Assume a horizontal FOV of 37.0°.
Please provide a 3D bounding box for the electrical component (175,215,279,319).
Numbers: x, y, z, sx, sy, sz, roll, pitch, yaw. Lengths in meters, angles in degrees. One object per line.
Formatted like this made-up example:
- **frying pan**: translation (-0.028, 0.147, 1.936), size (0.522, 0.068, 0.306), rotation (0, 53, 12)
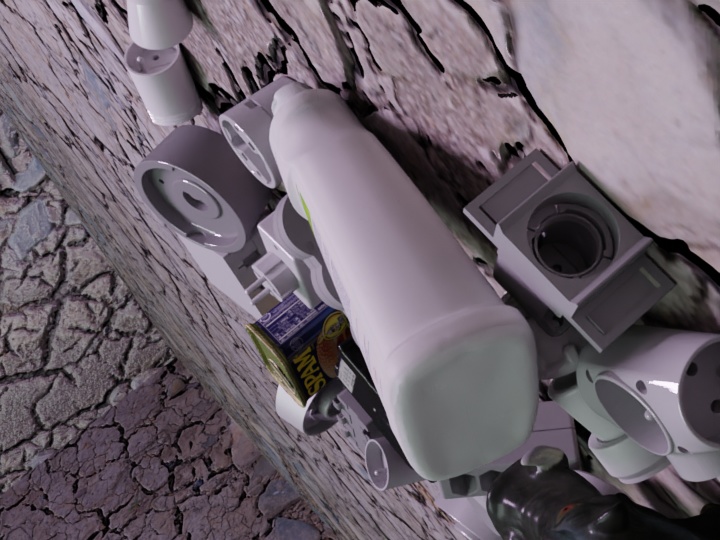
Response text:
- **electrical component**: translation (-0.109, -0.018, 0.998), size (0.150, 0.062, 0.089), rotation (30, 155, 56)

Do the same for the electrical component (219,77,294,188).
- **electrical component**: translation (-0.052, -0.086, 0.666), size (0.055, 0.047, 0.055), rotation (47, 166, 16)

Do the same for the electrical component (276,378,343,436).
- **electrical component**: translation (-0.040, 0.107, 1.034), size (0.064, 0.099, 0.099), rotation (37, 162, 26)

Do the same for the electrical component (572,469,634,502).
- **electrical component**: translation (0.148, 0.183, 0.603), size (0.138, 0.073, 0.052), rotation (42, 155, -10)

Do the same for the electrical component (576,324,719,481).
- **electrical component**: translation (0.137, 0.060, 0.444), size (0.079, 0.044, 0.077), rotation (54, 166, -11)

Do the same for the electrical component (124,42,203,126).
- **electrical component**: translation (-0.153, -0.144, 0.850), size (0.043, 0.043, 0.081), rotation (44, 165, 27)

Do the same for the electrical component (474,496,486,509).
- **electrical component**: translation (0.077, 0.107, 0.721), size (0.096, 0.062, 0.061), rotation (40, 162, 38)

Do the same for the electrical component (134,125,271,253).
- **electrical component**: translation (-0.125, -0.072, 0.890), size (0.108, 0.060, 0.108), rotation (24, 151, 14)

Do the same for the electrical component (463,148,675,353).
- **electrical component**: translation (0.085, -0.005, 0.451), size (0.081, 0.042, 0.063), rotation (48, 167, 15)

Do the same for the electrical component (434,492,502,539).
- **electrical component**: translation (0.112, 0.199, 0.894), size (0.099, 0.064, 0.099), rotation (37, 173, 6)

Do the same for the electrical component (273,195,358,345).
- **electrical component**: translation (0.000, 0.000, 0.712), size (0.138, 0.052, 0.074), rotation (52, 166, -6)

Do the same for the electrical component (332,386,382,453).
- **electrical component**: translation (0.018, 0.128, 0.963), size (0.078, 0.063, 0.121), rotation (46, 165, 22)

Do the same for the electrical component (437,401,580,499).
- **electrical component**: translation (0.086, 0.091, 0.649), size (0.047, 0.083, 0.075), rotation (73, -167, -56)

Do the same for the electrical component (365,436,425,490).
- **electrical component**: translation (0.050, 0.157, 0.913), size (0.043, 0.081, 0.043), rotation (30, 124, 59)

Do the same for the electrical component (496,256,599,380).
- **electrical component**: translation (0.086, 0.017, 0.500), size (0.062, 0.048, 0.048), rotation (60, 166, -5)

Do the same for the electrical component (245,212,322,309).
- **electrical component**: translation (-0.060, -0.001, 0.854), size (0.047, 0.076, 0.083), rotation (43, 164, 26)

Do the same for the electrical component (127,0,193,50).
- **electrical component**: translation (-0.138, -0.184, 0.709), size (0.044, 0.044, 0.065), rotation (44, 160, 28)

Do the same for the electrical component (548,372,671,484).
- **electrical component**: translation (0.122, 0.066, 0.506), size (0.055, 0.045, 0.045), rotation (52, 166, -5)
